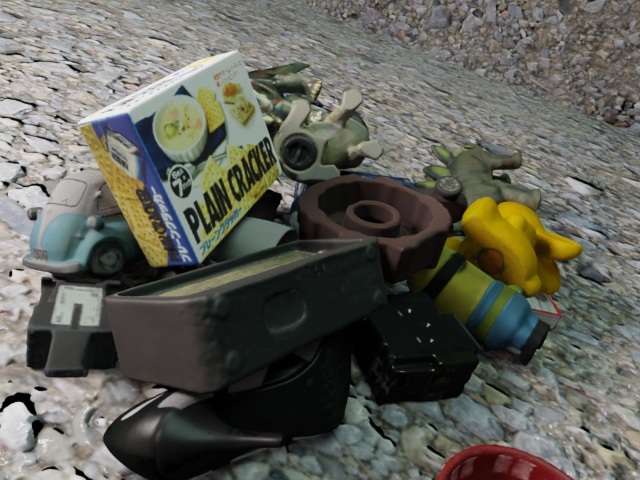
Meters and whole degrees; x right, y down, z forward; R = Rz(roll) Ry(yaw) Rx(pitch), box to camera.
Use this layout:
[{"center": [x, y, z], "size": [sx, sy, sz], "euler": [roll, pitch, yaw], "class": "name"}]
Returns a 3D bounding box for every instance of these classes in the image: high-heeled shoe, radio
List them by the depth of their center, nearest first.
[{"center": [-0.062, 0.132, 0.474], "size": [0.145, 0.086, 0.248], "euler": [-6, 4, 19], "class": "high-heeled shoe"}, {"center": [-0.052, 0.053, 0.476], "size": [0.131, 0.073, 0.229], "euler": [-4, 10, 45], "class": "radio"}]

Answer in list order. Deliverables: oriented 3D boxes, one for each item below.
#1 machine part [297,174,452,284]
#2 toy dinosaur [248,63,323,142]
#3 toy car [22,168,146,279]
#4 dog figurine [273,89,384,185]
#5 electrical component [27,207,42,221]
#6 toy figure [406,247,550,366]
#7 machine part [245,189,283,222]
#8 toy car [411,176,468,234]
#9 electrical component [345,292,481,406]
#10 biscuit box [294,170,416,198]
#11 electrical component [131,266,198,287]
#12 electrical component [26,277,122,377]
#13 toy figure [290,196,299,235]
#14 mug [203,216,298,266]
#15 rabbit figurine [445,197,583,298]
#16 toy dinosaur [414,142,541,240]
[{"center": [0.060, -0.017, 0.633], "size": [0.179, 0.056, 0.179], "euler": [6, 32, -4], "class": "machine part"}, {"center": [-0.099, -0.243, 0.962], "size": [0.192, 0.131, 0.405], "euler": [15, 35, -15], "class": "toy dinosaur"}, {"center": [-0.220, -0.024, 0.558], "size": [0.109, 0.102, 0.161], "euler": [9, 20, 35], "class": "toy car"}, {"center": [0.003, -0.136, 0.809], "size": [0.172, 0.121, 0.190], "euler": [-11, 2, -2], "class": "dog figurine"}, {"center": [-0.285, -0.024, 0.626], "size": [0.094, 0.021, 0.063], "euler": [-8, 39, -38], "class": "electrical component"}, {"center": [0.191, 0.074, 0.660], "size": [0.180, 0.089, 0.082], "euler": [30, 26, 25], "class": "toy figure"}, {"center": [-0.086, -0.027, 0.729], "size": [0.084, 0.039, 0.139], "euler": [8, 32, -1], "class": "machine part"}, {"center": [0.112, -0.054, 0.789], "size": [0.202, 0.089, 0.053], "euler": [2, 48, 5], "class": "toy car"}, {"center": [0.102, 0.112, 0.580], "size": [0.134, 0.058, 0.115], "euler": [1, 36, -28], "class": "electrical component"}, {"center": [0.061, -0.071, 0.858], "size": [0.203, 0.059, 0.063], "euler": [3, 33, -24], "class": "biscuit box"}, {"center": [-0.142, 0.059, 0.551], "size": [0.102, 0.045, 0.078], "euler": [47, 12, 35], "class": "electrical component"}, {"center": [-0.210, 0.083, 0.463], "size": [0.075, 0.047, 0.119], "euler": [4, 33, -24], "class": "electrical component"}, {"center": [0.000, -0.001, 0.708], "size": [0.058, 0.064, 0.155], "euler": [-23, 43, -1], "class": "toy figure"}, {"center": [-0.095, 0.016, 0.617], "size": [0.107, 0.080, 0.109], "euler": [18, 30, 19], "class": "mug"}, {"center": [0.266, -0.001, 0.733], "size": [0.163, 0.121, 0.173], "euler": [26, 34, 17], "class": "rabbit figurine"}, {"center": [0.268, -0.070, 0.938], "size": [0.199, 0.105, 0.472], "euler": [10, 35, 1], "class": "toy dinosaur"}]
